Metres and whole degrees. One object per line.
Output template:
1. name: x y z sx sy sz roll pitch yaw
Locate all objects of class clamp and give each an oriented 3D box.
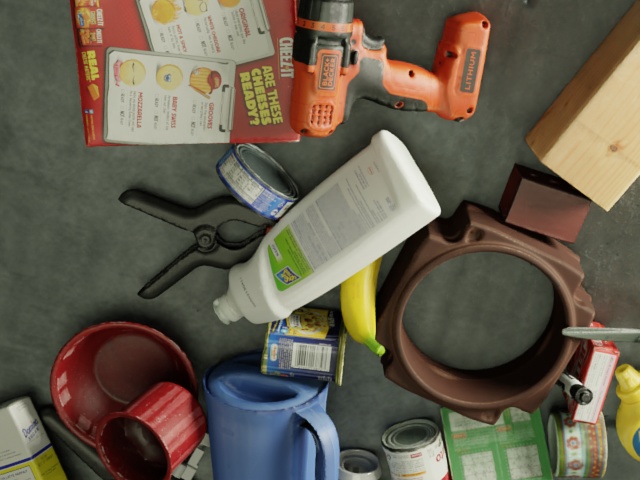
1. clamp: -0.238 0.290 1.228 0.210 0.036 0.165 17 110 0
2. clamp: -0.125 0.006 1.126 0.171 0.039 0.120 1 113 1

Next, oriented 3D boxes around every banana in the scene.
1. banana: 0.056 0.023 1.096 0.070 0.037 0.198 0 74 35

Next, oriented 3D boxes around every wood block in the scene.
1. wood block: 0.303 -0.144 1.031 0.090 0.090 0.206 35 107 -10

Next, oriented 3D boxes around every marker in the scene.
1. marker: 0.258 0.149 1.115 0.020 0.121 0.020 -1 97 -5

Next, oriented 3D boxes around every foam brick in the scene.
1. foam brick: 0.229 -0.037 1.089 0.078 0.053 0.051 18 108 -4

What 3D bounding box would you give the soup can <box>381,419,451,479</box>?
1. soup can: 0.110 0.260 1.188 0.068 0.068 0.102 -12 107 6

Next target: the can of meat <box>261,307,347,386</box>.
1. can of meat: -0.014 0.108 1.124 0.084 0.102 0.057 6 108 2

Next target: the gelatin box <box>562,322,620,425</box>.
1. gelatin box: 0.286 0.140 1.137 0.030 0.073 0.089 10 109 -1

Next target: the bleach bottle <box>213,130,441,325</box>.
1. bleach bottle: -0.007 0.001 1.076 0.251 0.068 0.102 -34 66 17

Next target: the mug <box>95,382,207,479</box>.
1. mug: -0.170 0.210 1.104 0.093 0.081 0.117 10 116 24

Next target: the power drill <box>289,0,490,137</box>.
1. power drill: 0.064 -0.186 1.011 0.187 0.057 0.184 1 111 -20

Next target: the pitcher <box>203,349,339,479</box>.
1. pitcher: -0.050 0.253 1.155 0.145 0.149 0.243 1 112 2

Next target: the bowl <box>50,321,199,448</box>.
1. bowl: -0.210 0.153 1.170 0.162 0.055 0.162 1 109 2

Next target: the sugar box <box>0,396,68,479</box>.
1. sugar box: -0.333 0.269 1.195 0.093 0.048 0.176 -20 94 25

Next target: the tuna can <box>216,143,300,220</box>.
1. tuna can: -0.063 -0.060 1.076 0.086 0.086 0.034 40 107 -11

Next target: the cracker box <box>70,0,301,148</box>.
1. cracker box: -0.127 -0.179 1.046 0.213 0.072 0.164 -2 110 2

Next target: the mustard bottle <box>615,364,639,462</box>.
1. mustard bottle: 0.381 0.211 1.166 0.096 0.058 0.191 -35 104 13

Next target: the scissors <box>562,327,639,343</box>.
1. scissors: 0.350 0.086 1.083 0.201 0.016 0.096 18 120 -24
